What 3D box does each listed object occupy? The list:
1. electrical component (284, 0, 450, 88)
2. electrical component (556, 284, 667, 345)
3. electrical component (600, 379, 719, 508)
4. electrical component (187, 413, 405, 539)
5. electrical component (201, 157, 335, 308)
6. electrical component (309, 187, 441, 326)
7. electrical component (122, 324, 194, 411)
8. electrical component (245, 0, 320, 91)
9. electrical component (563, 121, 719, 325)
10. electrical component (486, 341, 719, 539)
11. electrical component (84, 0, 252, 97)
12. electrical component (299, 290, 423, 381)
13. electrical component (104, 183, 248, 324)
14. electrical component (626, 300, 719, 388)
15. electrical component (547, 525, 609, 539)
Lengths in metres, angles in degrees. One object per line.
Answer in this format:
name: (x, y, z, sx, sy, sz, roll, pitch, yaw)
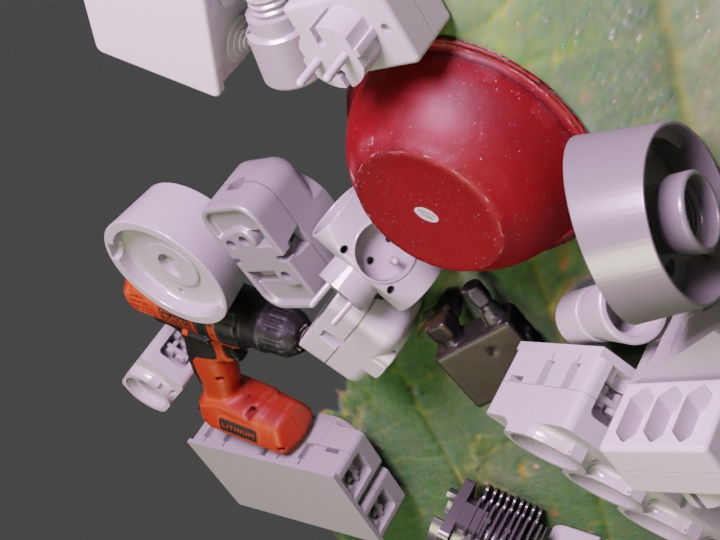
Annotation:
electrical component: (-0.005, -0.118, 0.542, 0.066, 0.076, 0.047, 0, 136, 43)
electrical component: (0.144, 0.025, 0.631, 0.044, 0.044, 0.065, 39, 162, -8)
electrical component: (0.182, 0.101, 0.578, 0.066, 0.047, 0.076, -11, 128, 49)
electrical component: (-0.059, 0.187, 1.027, 0.186, 0.060, 0.105, 5, 139, 39)
electrical component: (-0.053, -0.027, 0.727, 0.054, 0.059, 0.095, -2, 134, 44)
electrical component: (0.000, 0.000, 0.700, 0.077, 0.079, 0.044, 41, 176, -11)
electrical component: (-0.188, 0.096, 1.024, 0.050, 0.055, 0.089, 37, 149, -6)
electrical component: (-0.044, -0.135, 0.589, 0.040, 0.040, 0.078, 13, 143, 31)
electrical component: (0.138, -0.024, 0.525, 0.064, 0.099, 0.099, -12, 127, 42)
electrical component: (0.165, 0.111, 0.672, 0.150, 0.061, 0.089, 35, 165, -20)
electrical component: (-0.108, -0.158, 0.609, 0.100, 0.048, 0.099, 23, 147, 17)
electrical component: (0.003, 0.038, 0.770, 0.059, 0.053, 0.095, 35, 149, -2)
electrical component: (-0.130, -0.018, 0.810, 0.108, 0.060, 0.108, 24, 148, 16)
electrical component: (0.239, 0.068, 0.588, 0.150, 0.061, 0.089, 34, 149, 0)
electrical component: (0.196, 0.261, 0.895, 0.095, 0.059, 0.053, 12, 143, 31)
